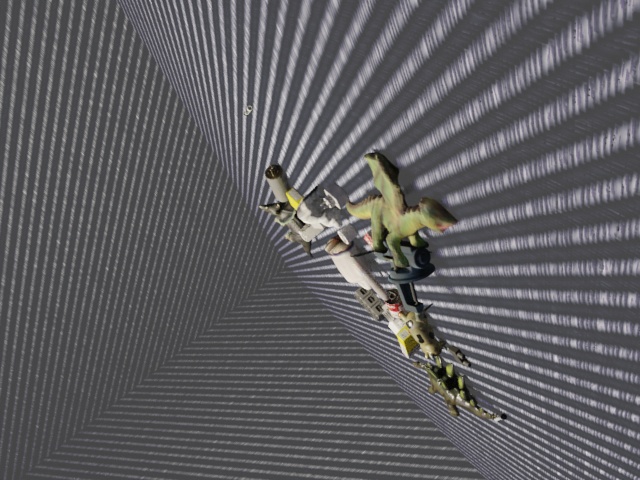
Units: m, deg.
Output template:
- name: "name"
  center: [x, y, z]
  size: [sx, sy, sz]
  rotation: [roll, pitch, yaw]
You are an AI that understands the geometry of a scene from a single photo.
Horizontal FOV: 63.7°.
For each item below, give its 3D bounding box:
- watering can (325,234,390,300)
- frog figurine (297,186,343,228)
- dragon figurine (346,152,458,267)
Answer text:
- name: "watering can"
  center: [0.129, 0.091, 1.827]
  size: [0.222, 0.104, 0.350]
  rotation: [56, 170, -18]
- name: "frog figurine"
  center: [0.005, -0.088, 1.746]
  size: [0.160, 0.121, 0.139]
  rotation: [42, -158, 3]
- name: "dragon figurine"
  center: [0.152, -0.092, 1.172]
  size: [0.416, 0.123, 0.237]
  rotation: [38, 145, 49]
